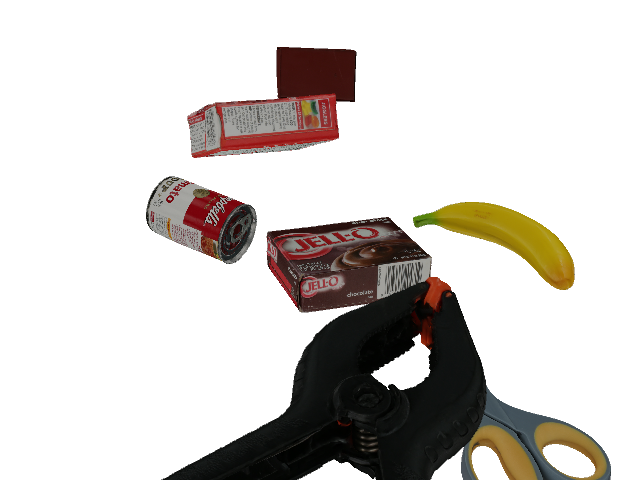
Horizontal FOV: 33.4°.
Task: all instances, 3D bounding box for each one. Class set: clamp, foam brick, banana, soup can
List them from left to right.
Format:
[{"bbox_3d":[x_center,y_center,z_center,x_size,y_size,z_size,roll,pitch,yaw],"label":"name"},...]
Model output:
[{"bbox_3d":[-0.129,-0.023,1.160,0.102,0.068,0.068,22,10,25],"label":"soup can"},{"bbox_3d":[-0.005,-0.167,1.074,0.078,0.051,0.053,1,12,-5],"label":"foam brick"},{"bbox_3d":[0.025,0.081,0.417,0.120,0.039,0.171,29,50,21],"label":"clamp"},{"bbox_3d":[0.182,-0.001,1.038,0.069,0.037,0.198,-39,38,-23],"label":"banana"}]

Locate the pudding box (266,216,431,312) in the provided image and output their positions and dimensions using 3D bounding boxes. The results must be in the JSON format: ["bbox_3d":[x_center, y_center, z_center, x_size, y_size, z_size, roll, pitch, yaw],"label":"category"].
[{"bbox_3d":[0.021,0.018,0.867,0.113,0.039,0.090,-5,25,-19],"label":"pudding box"}]

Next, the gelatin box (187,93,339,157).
[{"bbox_3d":[-0.037,-0.070,0.652,0.073,0.030,0.089,-7,3,-17],"label":"gelatin box"}]

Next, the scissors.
[{"bbox_3d":[0.116,0.100,0.671,0.096,0.016,0.202,0,33,-6],"label":"scissors"}]
